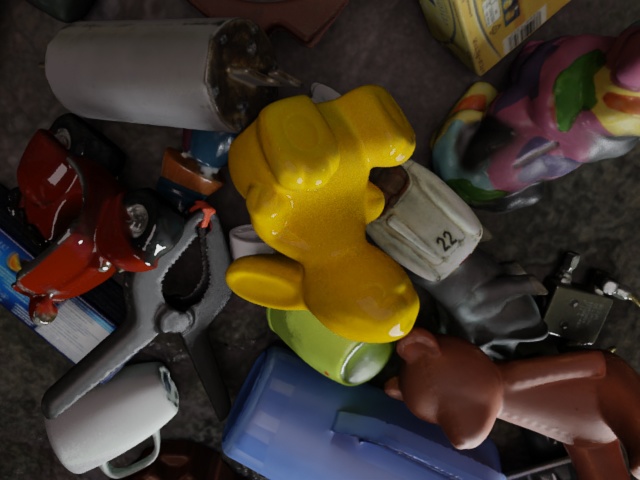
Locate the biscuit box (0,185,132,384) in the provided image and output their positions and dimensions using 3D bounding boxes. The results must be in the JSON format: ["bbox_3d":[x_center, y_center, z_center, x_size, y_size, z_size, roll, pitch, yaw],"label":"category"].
[{"bbox_3d":[-0.248,0.038,0.488,0.059,0.063,0.202,-42,103,10],"label":"biscuit box"}]

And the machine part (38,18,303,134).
[{"bbox_3d":[-0.119,-0.123,0.398,0.244,0.079,0.079,11,108,29],"label":"machine part"}]

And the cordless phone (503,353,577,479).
[{"bbox_3d":[0.202,0.219,0.556,0.147,0.089,0.184,-18,95,4],"label":"cordless phone"}]

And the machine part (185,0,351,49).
[{"bbox_3d":[-0.041,-0.261,0.398,0.201,0.087,0.201,38,100,-12],"label":"machine part"}]

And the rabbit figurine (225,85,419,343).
[{"bbox_3d":[-0.001,-0.001,0.383,0.162,0.122,0.173,-28,90,40],"label":"rabbit figurine"}]

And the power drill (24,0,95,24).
[{"bbox_3d":[-0.308,-0.207,0.414,0.232,0.086,0.207,29,96,-12],"label":"power drill"}]

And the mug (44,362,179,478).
[{"bbox_3d":[-0.190,0.174,0.520,0.107,0.081,0.109,-25,99,-5],"label":"mug"}]

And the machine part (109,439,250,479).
[{"bbox_3d":[-0.152,0.304,0.571,0.179,0.056,0.179,0,107,-1],"label":"machine part"}]

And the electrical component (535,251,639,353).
[{"bbox_3d":[0.254,0.070,0.522,0.078,0.045,0.102,20,105,-9],"label":"electrical component"}]

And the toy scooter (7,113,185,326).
[{"bbox_3d":[-0.198,-0.013,0.427,0.135,0.075,0.184,-49,59,1],"label":"toy scooter"}]

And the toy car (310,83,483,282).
[{"bbox_3d":[0.044,-0.051,0.449,0.202,0.056,0.073,43,104,12],"label":"toy car"}]

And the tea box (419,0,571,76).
[{"bbox_3d":[0.115,-0.206,0.375,0.098,0.169,0.068,-39,61,8],"label":"tea box"}]

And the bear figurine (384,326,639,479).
[{"bbox_3d":[0.155,0.137,0.428,0.196,0.132,0.120,4,135,-6],"label":"bear figurine"}]

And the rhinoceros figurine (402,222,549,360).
[{"bbox_3d":[0.148,0.059,0.501,0.112,0.073,0.190,-38,104,7],"label":"rhinoceros figurine"}]

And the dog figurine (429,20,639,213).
[{"bbox_3d":[0.182,-0.085,0.387,0.191,0.219,0.108,-40,100,8],"label":"dog figurine"}]

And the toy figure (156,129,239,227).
[{"bbox_3d":[-0.097,-0.074,0.464,0.064,0.058,0.154,35,106,-8],"label":"toy figure"}]
